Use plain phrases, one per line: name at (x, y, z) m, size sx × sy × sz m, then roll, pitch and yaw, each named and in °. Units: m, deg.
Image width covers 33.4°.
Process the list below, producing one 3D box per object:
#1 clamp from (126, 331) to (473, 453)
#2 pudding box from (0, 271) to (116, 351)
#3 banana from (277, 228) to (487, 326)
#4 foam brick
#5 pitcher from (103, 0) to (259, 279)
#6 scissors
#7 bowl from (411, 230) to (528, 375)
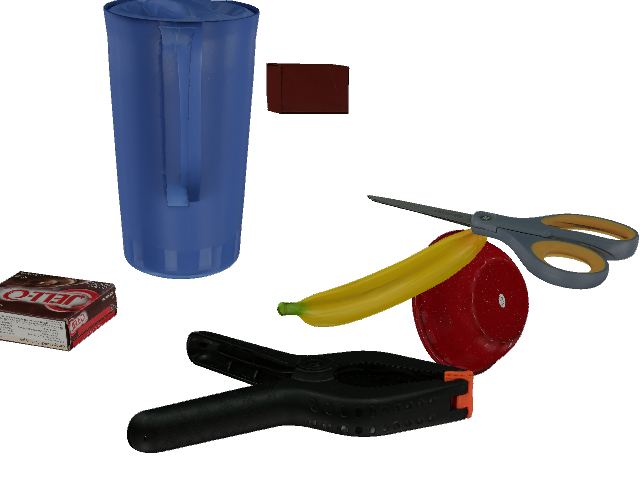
clamp at (-0.009, 0.093, 0.693) m, size 0.210 × 0.036 × 0.164 m, roll -1°, pitch 15°, yaw 0°
pudding box at (-0.266, 0.067, 1.027) m, size 0.114 × 0.039 × 0.090 m, roll 4°, pitch 20°, yaw 19°
banana at (0.062, 0.040, 0.968) m, size 0.198 × 0.037 × 0.069 m, roll -23°, pitch -12°, yaw 9°
foam brick at (-0.014, -0.161, 1.133) m, size 0.078 × 0.051 × 0.053 m, roll -2°, pitch 12°, yaw -19°
pitcher at (-0.124, -0.090, 0.947) m, size 0.145 × 0.243 × 0.148 m, roll 18°, pitch 26°, yaw 35°
scissors at (0.123, -0.002, 0.764) m, size 0.202 × 0.016 × 0.096 m, roll 6°, pitch 30°, yaw 13°
bowl at (0.175, 0.066, 1.152) m, size 0.161 × 0.162 × 0.055 m, roll 0°, pitch -6°, yaw -40°
